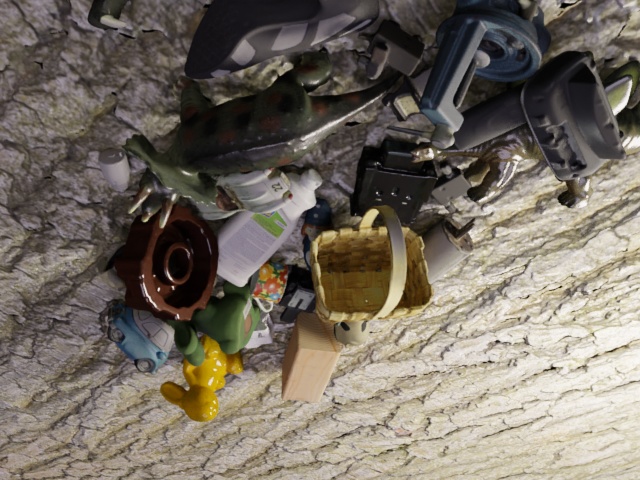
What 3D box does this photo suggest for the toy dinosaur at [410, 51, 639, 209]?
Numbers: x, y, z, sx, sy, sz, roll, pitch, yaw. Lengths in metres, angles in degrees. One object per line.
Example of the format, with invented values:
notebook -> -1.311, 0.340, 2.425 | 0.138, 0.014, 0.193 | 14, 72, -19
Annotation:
toy dinosaur -> 0.357, -0.147, 0.741 | 0.472, 0.105, 0.198 | -4, 132, -3

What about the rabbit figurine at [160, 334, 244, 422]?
rabbit figurine -> -0.257, 0.304, 1.140 | 0.162, 0.173, 0.121 | -22, 135, 15

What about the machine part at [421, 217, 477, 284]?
machine part -> 0.183, 0.038, 0.943 | 0.079, 0.079, 0.243 | 25, 130, -24

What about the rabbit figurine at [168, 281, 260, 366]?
rabbit figurine -> -0.217, 0.159, 1.027 | 0.170, 0.159, 0.121 | 6, 147, 14

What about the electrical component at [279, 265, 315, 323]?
electrical component -> -0.040, 0.108, 1.030 | 0.075, 0.048, 0.119 | 14, 134, -14

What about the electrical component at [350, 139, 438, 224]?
electrical component -> 0.112, -0.090, 0.825 | 0.115, 0.058, 0.134 | 4, 136, -8

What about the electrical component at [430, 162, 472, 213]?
electrical component -> 0.206, -0.083, 0.857 | 0.063, 0.021, 0.094 | -29, 129, 26

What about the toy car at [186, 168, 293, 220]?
toy car -> -0.128, -0.073, 0.804 | 0.202, 0.056, 0.073 | -4, 134, 38

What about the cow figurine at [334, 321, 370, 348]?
cow figurine -> 0.056, 0.133, 1.002 | 0.086, 0.127, 0.194 | -5, 138, 0

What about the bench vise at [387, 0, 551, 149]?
bench vise -> 0.161, -0.220, 0.579 | 0.129, 0.240, 0.223 | 19, 172, 43

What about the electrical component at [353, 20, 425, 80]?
electrical component -> 0.084, -0.232, 0.656 | 0.078, 0.102, 0.045 | 26, 134, -12

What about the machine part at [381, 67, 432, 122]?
machine part -> 0.153, -0.206, 0.708 | 0.139, 0.039, 0.084 | -29, 154, 20

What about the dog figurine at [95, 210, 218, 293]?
dog figurine -> -0.256, 0.058, 0.896 | 0.121, 0.172, 0.190 | -26, 124, 35

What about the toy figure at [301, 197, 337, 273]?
toy figure -> 0.000, -0.004, 0.911 | 0.064, 0.058, 0.154 | -10, 135, -6

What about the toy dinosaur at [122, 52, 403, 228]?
toy dinosaur -> -0.082, -0.136, 0.682 | 0.405, 0.192, 0.131 | -14, 136, 15

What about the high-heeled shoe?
high-heeled shoe -> -0.050, -0.255, 0.669 | 0.249, 0.086, 0.145 | -18, 167, 41

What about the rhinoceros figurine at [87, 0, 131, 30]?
rhinoceros figurine -> -0.221, -0.321, 0.582 | 0.112, 0.073, 0.190 | 16, 132, -31

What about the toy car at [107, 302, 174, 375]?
toy car -> -0.347, 0.181, 1.075 | 0.103, 0.109, 0.161 | -32, 119, -1

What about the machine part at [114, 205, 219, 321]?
machine part -> -0.226, 0.036, 0.816 | 0.056, 0.179, 0.179 | 0, 139, 27

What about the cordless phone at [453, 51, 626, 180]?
cordless phone -> 0.264, -0.130, 0.668 | 0.184, 0.089, 0.146 | -21, 121, 31
